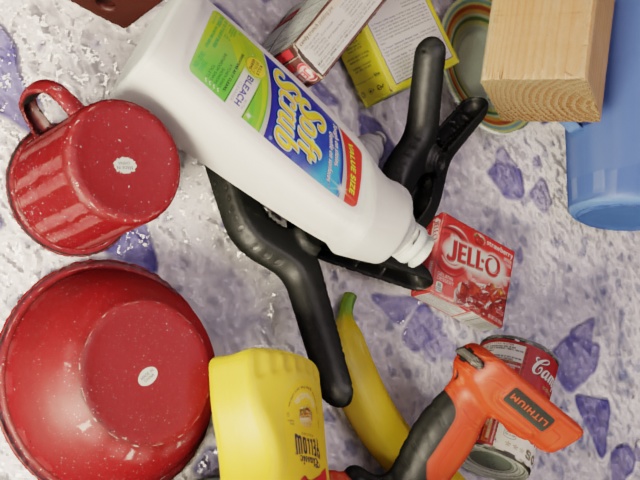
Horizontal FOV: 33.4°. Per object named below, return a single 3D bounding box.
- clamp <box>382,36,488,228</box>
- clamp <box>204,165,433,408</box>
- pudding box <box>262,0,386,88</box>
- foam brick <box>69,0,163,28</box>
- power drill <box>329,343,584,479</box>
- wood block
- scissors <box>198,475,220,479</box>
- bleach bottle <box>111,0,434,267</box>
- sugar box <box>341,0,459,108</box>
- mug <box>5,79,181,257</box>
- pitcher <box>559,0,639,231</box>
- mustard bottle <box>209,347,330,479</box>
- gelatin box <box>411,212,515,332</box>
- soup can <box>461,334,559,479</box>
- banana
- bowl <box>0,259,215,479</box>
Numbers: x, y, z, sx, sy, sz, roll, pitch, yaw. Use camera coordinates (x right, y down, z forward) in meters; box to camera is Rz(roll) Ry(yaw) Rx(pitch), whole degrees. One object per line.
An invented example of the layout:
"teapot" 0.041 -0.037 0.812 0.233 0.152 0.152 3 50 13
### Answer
"clamp" 0.082 -0.076 0.866 0.120 0.039 0.171 45 63 -46
"clamp" -0.005 0.001 0.795 0.210 0.036 0.164 53 42 -2
"pudding box" -0.008 -0.151 0.809 0.039 0.090 0.113 46 55 -19
"foam brick" -0.131 -0.190 0.732 0.052 0.078 0.051 24 64 -31
"power drill" 0.104 0.185 0.782 0.184 0.057 0.187 41 87 -16
"wood block" 0.206 -0.215 0.934 0.090 0.091 0.206 39 58 -61
"scissors" -0.003 0.216 0.726 0.201 0.016 0.096 17 80 -9
"bleach bottle" -0.019 -0.066 0.753 0.250 0.068 0.102 35 47 -19
"sugar box" 0.040 -0.208 0.890 0.093 0.048 0.176 -30 94 -40
"mug" -0.148 -0.051 0.682 0.093 0.082 0.117 -40 104 -37
"pitcher" 0.284 -0.138 1.016 0.144 0.149 0.243 34 58 -64
"mustard bottle" -0.025 0.169 0.672 0.096 0.058 0.191 32 47 -59
"gelatin box" 0.122 0.028 0.904 0.089 0.030 0.073 28 63 -30
"soup can" 0.151 0.138 0.875 0.068 0.069 0.102 36 59 -26
"banana" 0.056 0.137 0.822 0.069 0.037 0.198 -36 101 -36
"bowl" -0.123 0.087 0.685 0.161 0.055 0.162 10 74 -36
